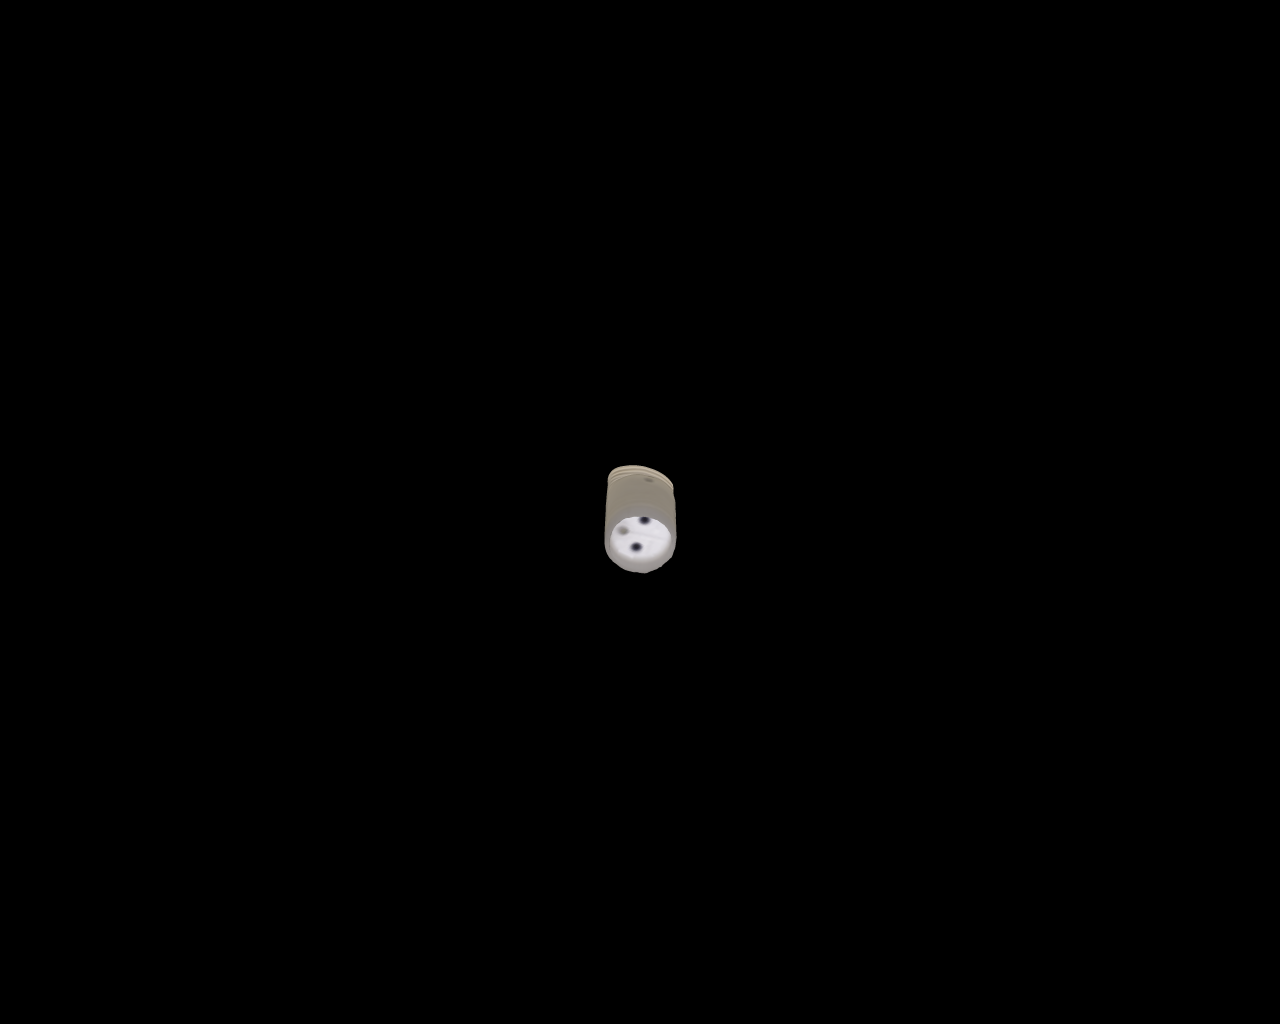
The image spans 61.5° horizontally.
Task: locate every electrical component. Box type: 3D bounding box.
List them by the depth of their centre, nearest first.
[{"bbox_3d":[0.001,-0.003,0.650,0.043,0.043,0.081,0,33,0],"label":"electrical component"}]
